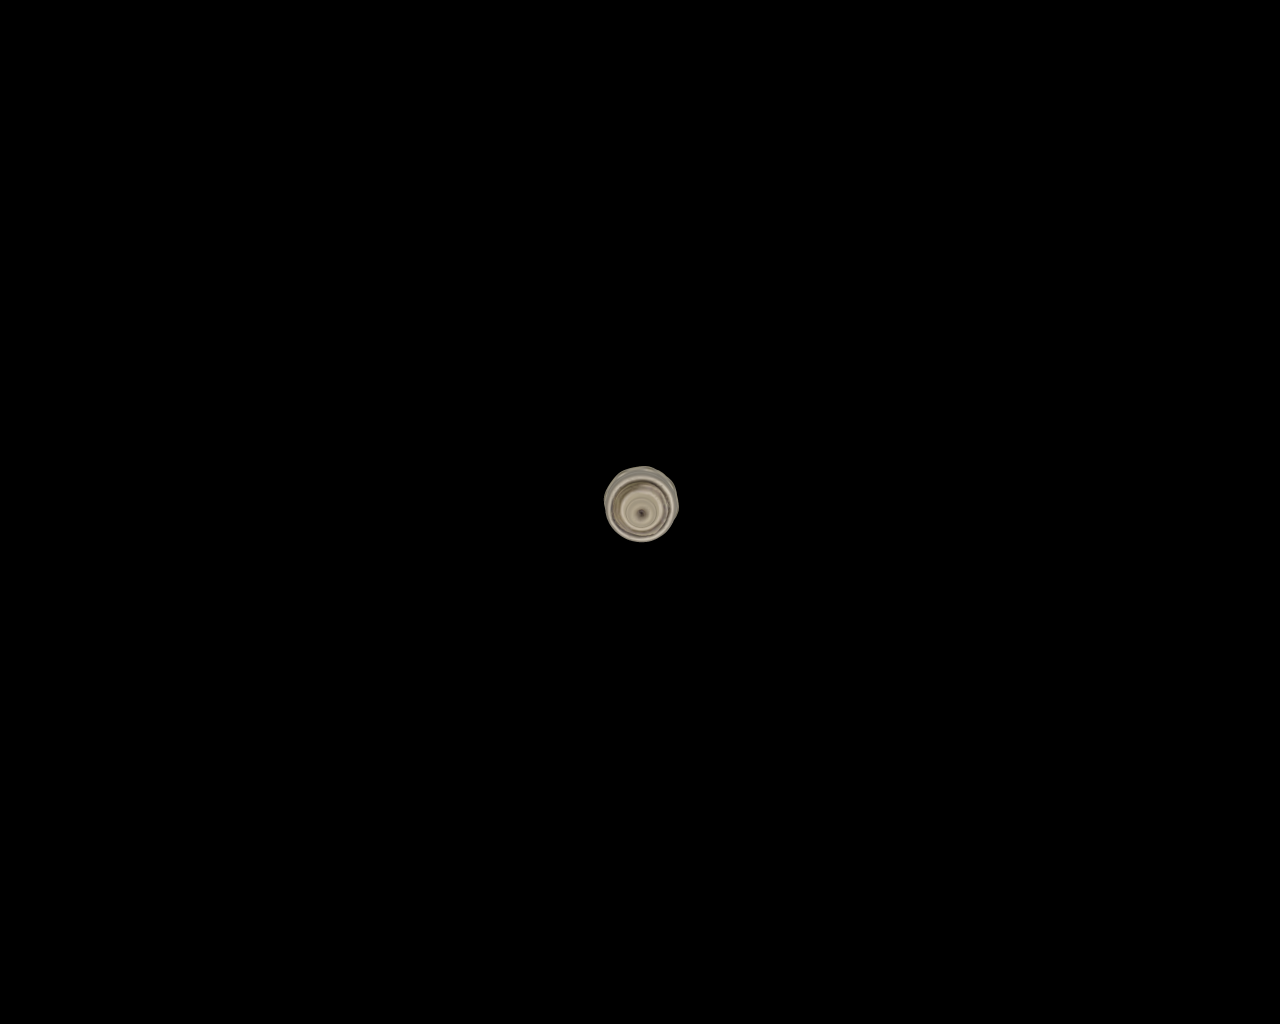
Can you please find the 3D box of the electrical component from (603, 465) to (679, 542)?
[{"bbox_3d":[0.001,-0.003,0.650,0.048,0.048,0.062,0,8,0],"label":"electrical component"}]
